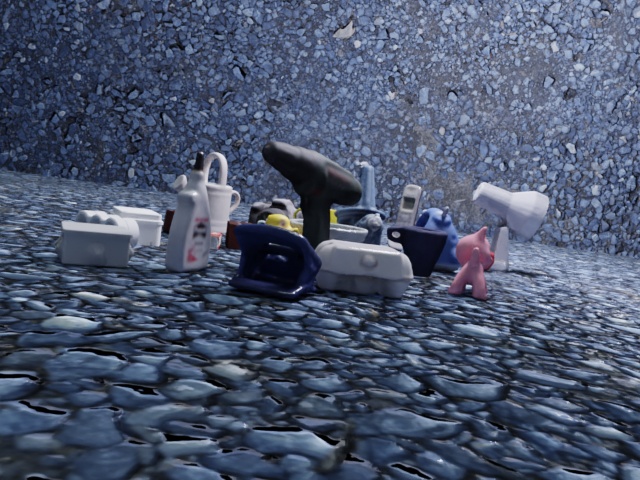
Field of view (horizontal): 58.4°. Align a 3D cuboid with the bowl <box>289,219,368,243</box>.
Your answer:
[{"bbox_3d":[0.011,0.004,1.161,0.167,0.075,0.167,8,5,0],"label":"bowl"}]

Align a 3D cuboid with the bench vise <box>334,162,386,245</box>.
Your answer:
[{"bbox_3d":[0.114,-0.070,1.316,0.122,0.220,0.206,5,6,-30],"label":"bench vise"}]

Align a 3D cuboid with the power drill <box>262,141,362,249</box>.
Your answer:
[{"bbox_3d":[-0.019,-0.051,0.981,0.075,0.208,0.230,12,7,41],"label":"power drill"}]

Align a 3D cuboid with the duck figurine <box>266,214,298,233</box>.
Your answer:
[{"bbox_3d":[-0.086,-0.006,1.065,0.104,0.086,0.078,10,6,20],"label":"duck figurine"}]

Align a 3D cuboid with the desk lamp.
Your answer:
[{"bbox_3d":[0.455,-0.031,1.448,0.203,0.213,0.118,8,5,1],"label":"desk lamp"}]

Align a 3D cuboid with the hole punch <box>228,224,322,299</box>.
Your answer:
[{"bbox_3d":[-0.058,0.024,0.757,0.108,0.091,0.101,10,6,19],"label":"hole punch"}]

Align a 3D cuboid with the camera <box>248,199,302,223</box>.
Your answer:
[{"bbox_3d":[-0.129,-0.061,1.507,0.143,0.101,0.137,9,6,17],"label":"camera"}]

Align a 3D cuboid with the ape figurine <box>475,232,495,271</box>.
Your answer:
[{"bbox_3d":[0.382,0.026,1.381,0.077,0.092,0.076,10,6,26],"label":"ape figurine"}]

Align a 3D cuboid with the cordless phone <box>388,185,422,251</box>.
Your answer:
[{"bbox_3d":[0.262,-0.048,1.492,0.147,0.185,0.094,11,6,27],"label":"cordless phone"}]

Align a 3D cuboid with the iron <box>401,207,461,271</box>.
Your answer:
[{"bbox_3d":[0.247,-0.011,1.313,0.119,0.141,0.258,7,5,-7],"label":"iron"}]

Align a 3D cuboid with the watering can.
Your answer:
[{"bbox_3d":[-0.269,-0.117,1.391,0.100,0.194,0.173,10,6,25],"label":"watering can"}]

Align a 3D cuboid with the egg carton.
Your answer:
[{"bbox_3d":[0.061,0.042,0.859,0.150,0.069,0.107,7,5,-7],"label":"egg carton"}]

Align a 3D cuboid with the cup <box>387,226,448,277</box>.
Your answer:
[{"bbox_3d":[0.184,0.022,1.117,0.117,0.095,0.092,9,5,9],"label":"cup"}]

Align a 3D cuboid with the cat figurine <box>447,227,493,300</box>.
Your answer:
[{"bbox_3d":[0.263,0.034,0.982,0.067,0.118,0.128,9,6,14],"label":"cat figurine"}]

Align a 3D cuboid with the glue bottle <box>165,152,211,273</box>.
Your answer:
[{"bbox_3d":[-0.184,-0.042,0.831,0.037,0.173,0.078,9,6,17],"label":"glue bottle"}]
